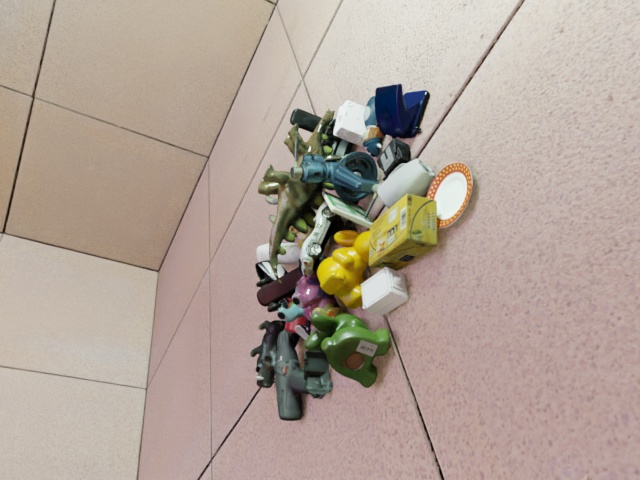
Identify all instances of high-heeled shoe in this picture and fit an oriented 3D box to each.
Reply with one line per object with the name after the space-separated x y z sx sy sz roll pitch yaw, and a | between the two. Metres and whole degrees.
-0.116 0.168 1.469 0.086 0.145 0.249 -49 32 45 | high-heeled shoe

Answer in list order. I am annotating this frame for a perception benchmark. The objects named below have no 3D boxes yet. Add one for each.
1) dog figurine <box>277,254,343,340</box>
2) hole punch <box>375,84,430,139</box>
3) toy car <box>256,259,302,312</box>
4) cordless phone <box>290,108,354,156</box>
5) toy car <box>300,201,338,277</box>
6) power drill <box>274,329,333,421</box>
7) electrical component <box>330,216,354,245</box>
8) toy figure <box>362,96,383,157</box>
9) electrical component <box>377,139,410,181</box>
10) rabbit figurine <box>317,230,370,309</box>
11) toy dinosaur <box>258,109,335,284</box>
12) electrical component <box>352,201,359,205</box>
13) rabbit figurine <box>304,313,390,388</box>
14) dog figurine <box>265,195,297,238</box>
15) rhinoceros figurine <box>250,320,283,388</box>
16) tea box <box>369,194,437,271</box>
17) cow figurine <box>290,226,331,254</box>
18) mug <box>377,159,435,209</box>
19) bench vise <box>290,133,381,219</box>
0.010 0.129 1.293 0.219 0.191 0.108 -48 -5 -48 | dog figurine
0.176 -0.294 1.227 0.142 0.092 0.115 21 98 62 | hole punch
-0.077 0.114 1.428 0.202 0.053 0.089 -30 72 8 | toy car
-0.006 -0.272 1.474 0.089 0.184 0.146 -134 63 -72 | cordless phone
-0.003 -0.004 1.268 0.073 0.056 0.202 91 -161 -54 | toy car
-0.053 0.314 1.303 0.207 0.086 0.232 -29 55 50 | power drill
0.051 -0.031 1.373 0.102 0.045 0.078 -147 47 -68 | electrical component
0.134 -0.282 1.346 0.064 0.058 0.154 56 -138 -71 | toy figure
0.168 -0.189 1.218 0.075 0.048 0.119 -51 34 40 | electrical component
0.085 0.045 1.199 0.173 0.122 0.162 -47 22 19 | rabbit figurine
-0.054 -0.127 1.378 0.471 0.198 0.105 -64 4 -10 | toy dinosaur
0.083 -0.116 1.383 0.094 0.021 0.063 -67 24 13 | electrical component
0.050 0.210 1.113 0.170 0.159 0.121 -105 26 -75 | rabbit figurine
-0.053 -0.107 1.597 0.190 0.121 0.172 -29 80 35 | dog figurine
-0.138 0.320 1.517 0.112 0.073 0.190 -5 68 53 | rhinoceros figurine
0.160 -0.010 1.058 0.169 0.068 0.098 136 143 -64 | tea box
-0.017 -0.003 1.457 0.168 0.098 0.068 45 111 43 | cow figurine
0.182 -0.119 1.114 0.107 0.080 0.110 -44 29 28 | mug
0.056 -0.147 1.241 0.241 0.223 0.128 37 114 55 | bench vise
